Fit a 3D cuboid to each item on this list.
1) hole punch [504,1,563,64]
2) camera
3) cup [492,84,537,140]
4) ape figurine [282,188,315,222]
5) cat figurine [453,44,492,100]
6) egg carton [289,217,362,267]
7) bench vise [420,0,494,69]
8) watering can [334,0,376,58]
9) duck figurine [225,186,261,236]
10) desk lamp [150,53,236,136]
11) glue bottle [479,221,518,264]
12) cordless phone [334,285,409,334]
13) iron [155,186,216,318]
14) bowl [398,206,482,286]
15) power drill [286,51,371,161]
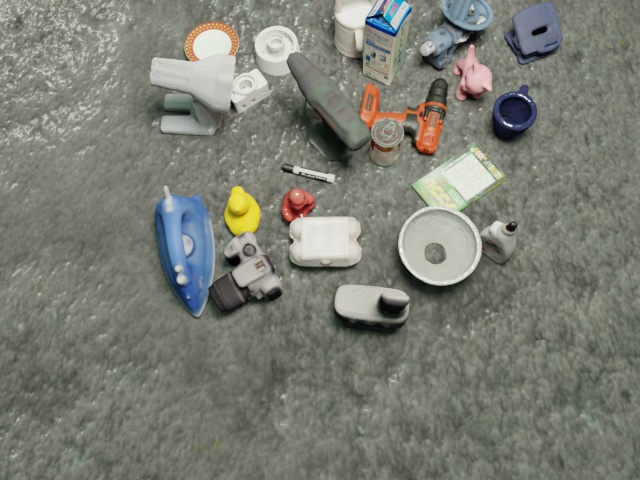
[{"bbox_3d":[0.495,-0.474,1.310,0.108,0.091,0.101,-22,73,-5],"label":"hole punch"},{"bbox_3d":[-0.163,0.072,1.157,0.137,0.101,0.143,-31,74,-7],"label":"camera"},{"bbox_3d":[0.418,-0.272,1.247,0.091,0.095,0.118,22,75,9],"label":"cup"},{"bbox_3d":[-0.048,-0.079,1.205,0.078,0.092,0.076,-18,73,-3],"label":"ape figurine"},{"bbox_3d":[0.341,-0.369,1.268,0.067,0.118,0.128,-4,72,1],"label":"cat figurine"},{"bbox_3d":[0.011,0.004,1.188,0.150,0.069,0.107,-2,73,1],"label":"egg carton"},{"bbox_3d":[0.311,-0.486,1.252,0.121,0.220,0.207,26,75,10],"label":"bench vise"},{"bbox_3d":[0.078,-0.513,1.283,0.101,0.194,0.172,-27,73,-6],"label":"watering can"},{"bbox_3d":[-0.168,-0.063,1.207,0.077,0.086,0.104,-7,72,0],"label":"duck figurine"},{"bbox_3d":[-0.264,-0.311,1.221,0.203,0.213,0.118,2,73,3],"label":"desk lamp"},{"bbox_3d":[0.356,-0.006,1.125,0.078,0.173,0.037,38,78,13],"label":"glue bottle"},{"bbox_3d":[0.100,0.116,1.090,0.147,0.185,0.094,3,73,3],"label":"cordless phone"},{"bbox_3d":[-0.278,0.020,1.156,0.118,0.141,0.258,-13,73,-2],"label":"iron"},{"bbox_3d":[0.240,0.019,1.173,0.167,0.075,0.167,-1,73,2],"label":"bowl"},{"bbox_3d":[0.014,-0.260,1.198,0.076,0.208,0.229,-40,75,-10],"label":"power drill"}]
